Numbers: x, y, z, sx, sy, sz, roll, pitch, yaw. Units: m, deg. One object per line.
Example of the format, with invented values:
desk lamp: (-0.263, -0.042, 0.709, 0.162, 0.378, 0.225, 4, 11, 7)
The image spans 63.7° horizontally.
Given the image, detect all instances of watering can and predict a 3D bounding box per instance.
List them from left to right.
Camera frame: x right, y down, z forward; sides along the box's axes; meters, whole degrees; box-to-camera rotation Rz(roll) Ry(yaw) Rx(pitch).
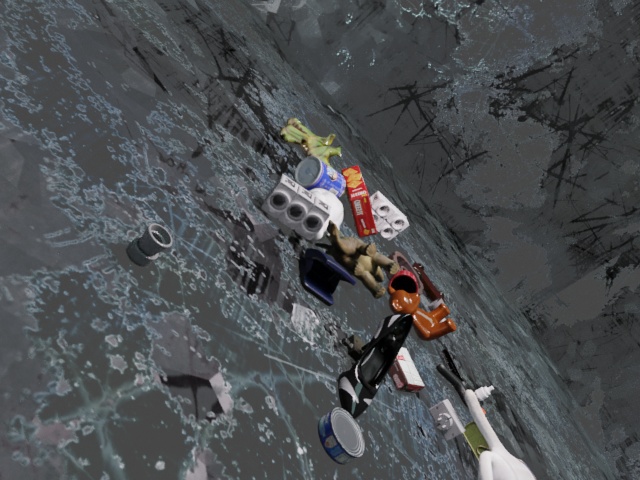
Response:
watering can: (0.431, 0.545, 1.217, 0.221, 0.103, 0.356, 32, 42, -41)

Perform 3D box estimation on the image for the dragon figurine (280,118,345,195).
dragon figurine: (-0.041, -0.319, 1.828, 0.241, 0.120, 0.420, 19, 31, -26)

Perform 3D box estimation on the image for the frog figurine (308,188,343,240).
frog figurine: (0.004, -0.071, 1.411, 0.161, 0.122, 0.136, -90, 158, -78)
